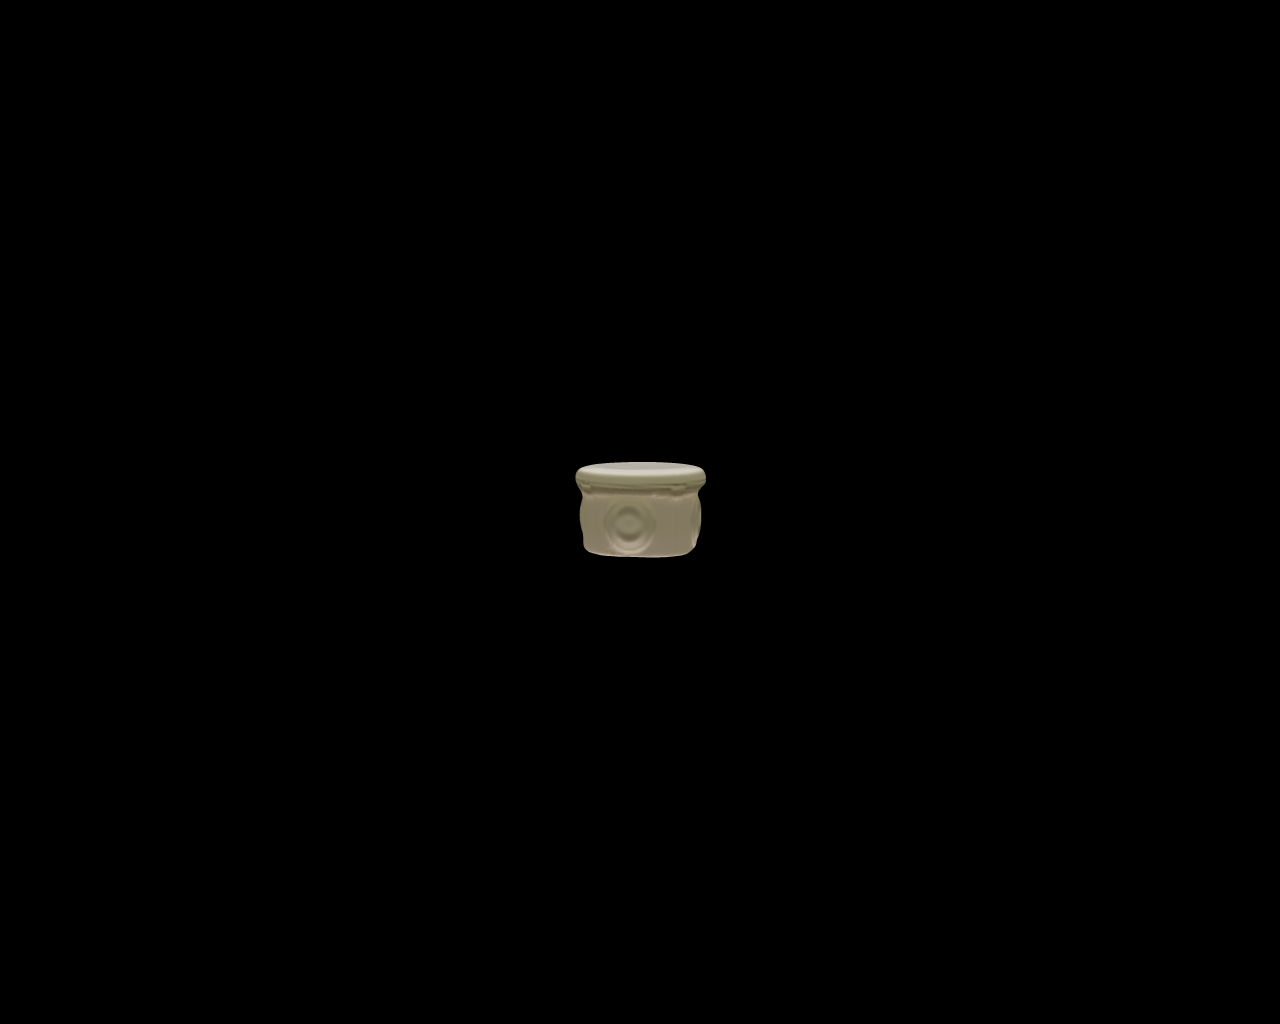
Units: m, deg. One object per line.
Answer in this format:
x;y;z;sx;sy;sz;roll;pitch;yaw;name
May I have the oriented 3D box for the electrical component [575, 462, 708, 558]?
0.001;-0.003;0.650;0.080;0.051;0.080;0;7;0;electrical component
